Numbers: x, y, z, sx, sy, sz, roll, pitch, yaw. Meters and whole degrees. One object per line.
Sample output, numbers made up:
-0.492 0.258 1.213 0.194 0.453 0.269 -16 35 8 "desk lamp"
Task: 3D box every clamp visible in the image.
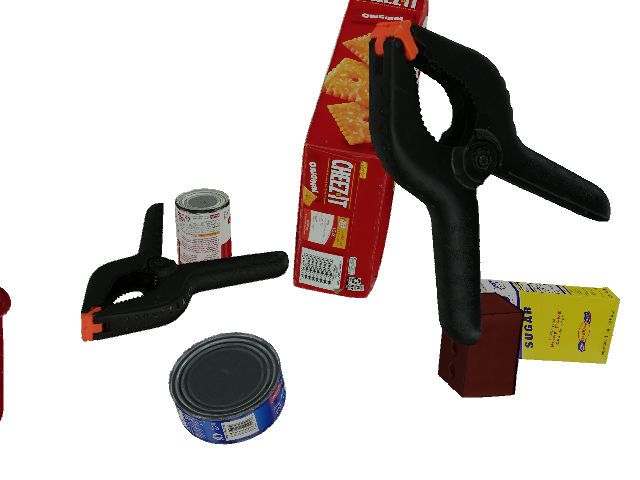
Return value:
-0.154 0.029 0.992 0.165 0.036 0.209 25 36 30 "clamp"
0.071 -0.032 0.552 0.171 0.120 0.039 46 -19 -20 "clamp"

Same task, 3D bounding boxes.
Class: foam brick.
0.137 0.089 0.915 0.051 0.078 0.053 -3 18 -20 "foam brick"

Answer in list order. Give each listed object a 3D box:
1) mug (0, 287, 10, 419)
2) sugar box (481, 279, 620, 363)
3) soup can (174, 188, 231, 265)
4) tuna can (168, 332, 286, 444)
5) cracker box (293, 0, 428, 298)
-0.242 0.077 0.634 0.093 0.081 0.117 19 24 36 "mug"
0.278 0.102 1.338 0.176 0.093 0.048 3 18 -11 "sugar box"
-0.143 -0.005 1.304 0.068 0.102 0.068 0 26 0 "soup can"
-0.070 0.112 0.810 0.086 0.034 0.086 -6 41 5 "tuna can"
0.036 -0.084 0.879 0.072 0.213 0.164 12 -42 6 "cracker box"
